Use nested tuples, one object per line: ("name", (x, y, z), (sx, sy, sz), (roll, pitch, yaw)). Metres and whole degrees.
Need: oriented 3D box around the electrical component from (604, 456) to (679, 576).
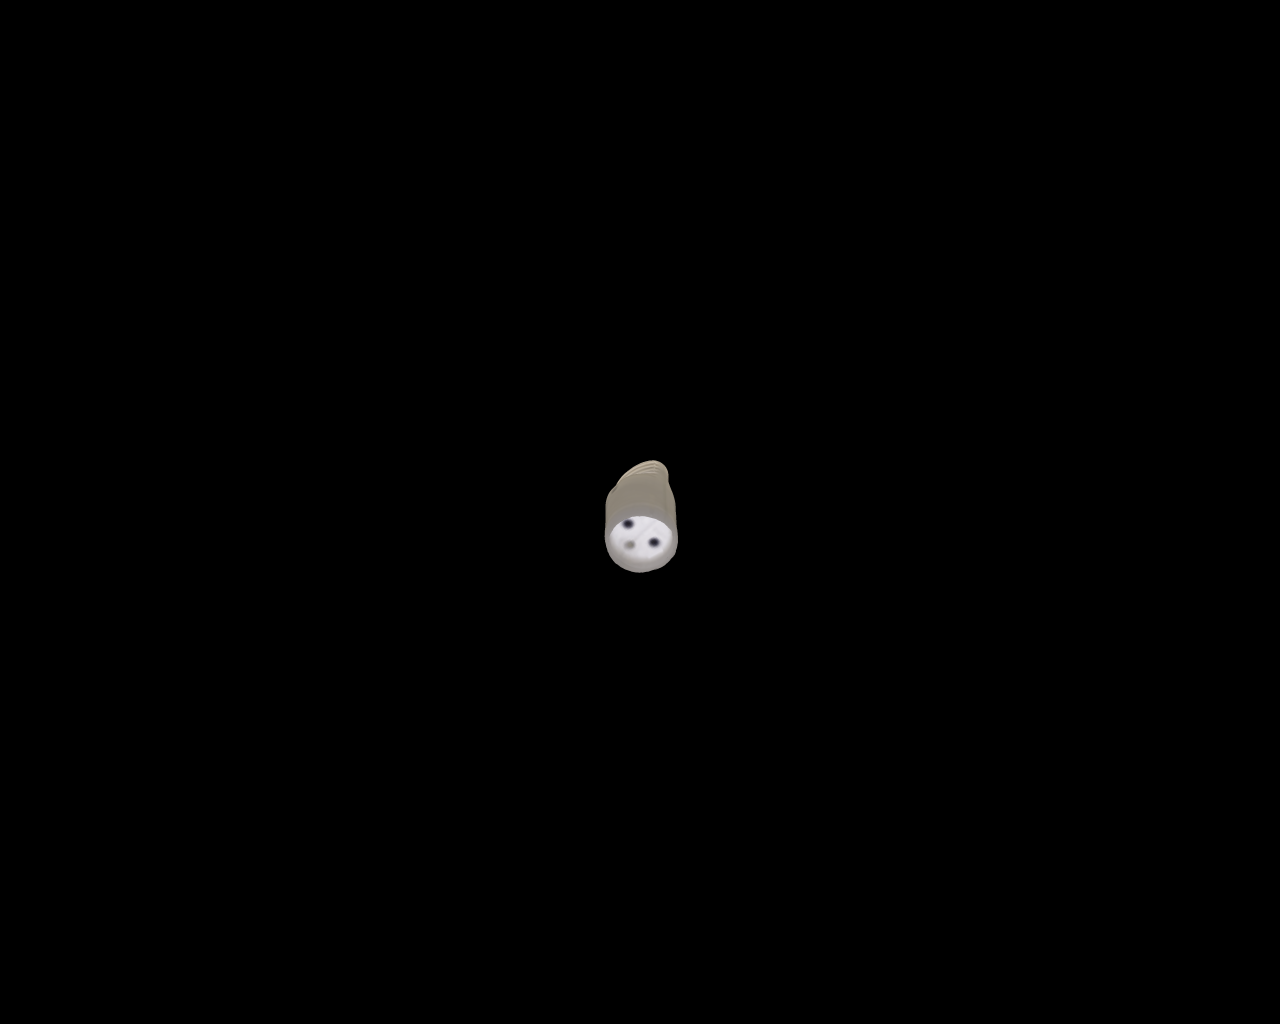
("electrical component", (0.001, -0.003, 0.650), (0.043, 0.043, 0.081), (0, 32, 0))
